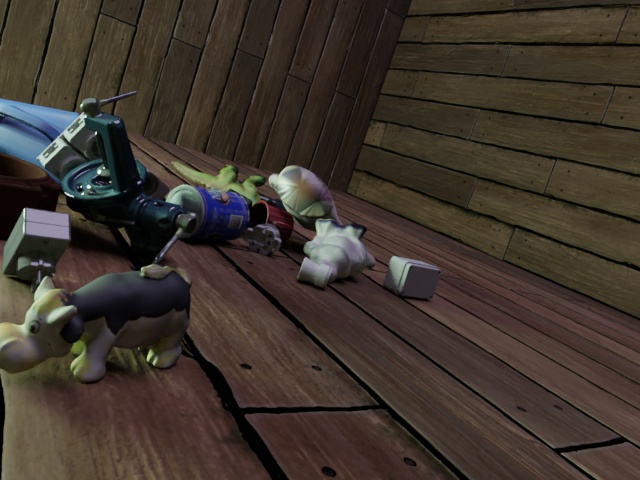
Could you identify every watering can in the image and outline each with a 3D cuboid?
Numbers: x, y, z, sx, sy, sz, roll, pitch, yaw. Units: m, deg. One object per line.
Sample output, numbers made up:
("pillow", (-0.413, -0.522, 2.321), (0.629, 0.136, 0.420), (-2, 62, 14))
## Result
("watering can", (0.004, -0.064, 1.269), (0.350, 0.104, 0.222), (38, -8, 12))

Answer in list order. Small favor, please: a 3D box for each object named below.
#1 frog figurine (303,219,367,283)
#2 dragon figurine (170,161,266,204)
("frog figurine", (0.032, 0.041, 1.097), (0.137, 0.120, 0.163), (25, 43, -14))
("dragon figurine", (-0.260, -0.121, 1.397), (0.410, 0.120, 0.246), (18, 17, 3))
